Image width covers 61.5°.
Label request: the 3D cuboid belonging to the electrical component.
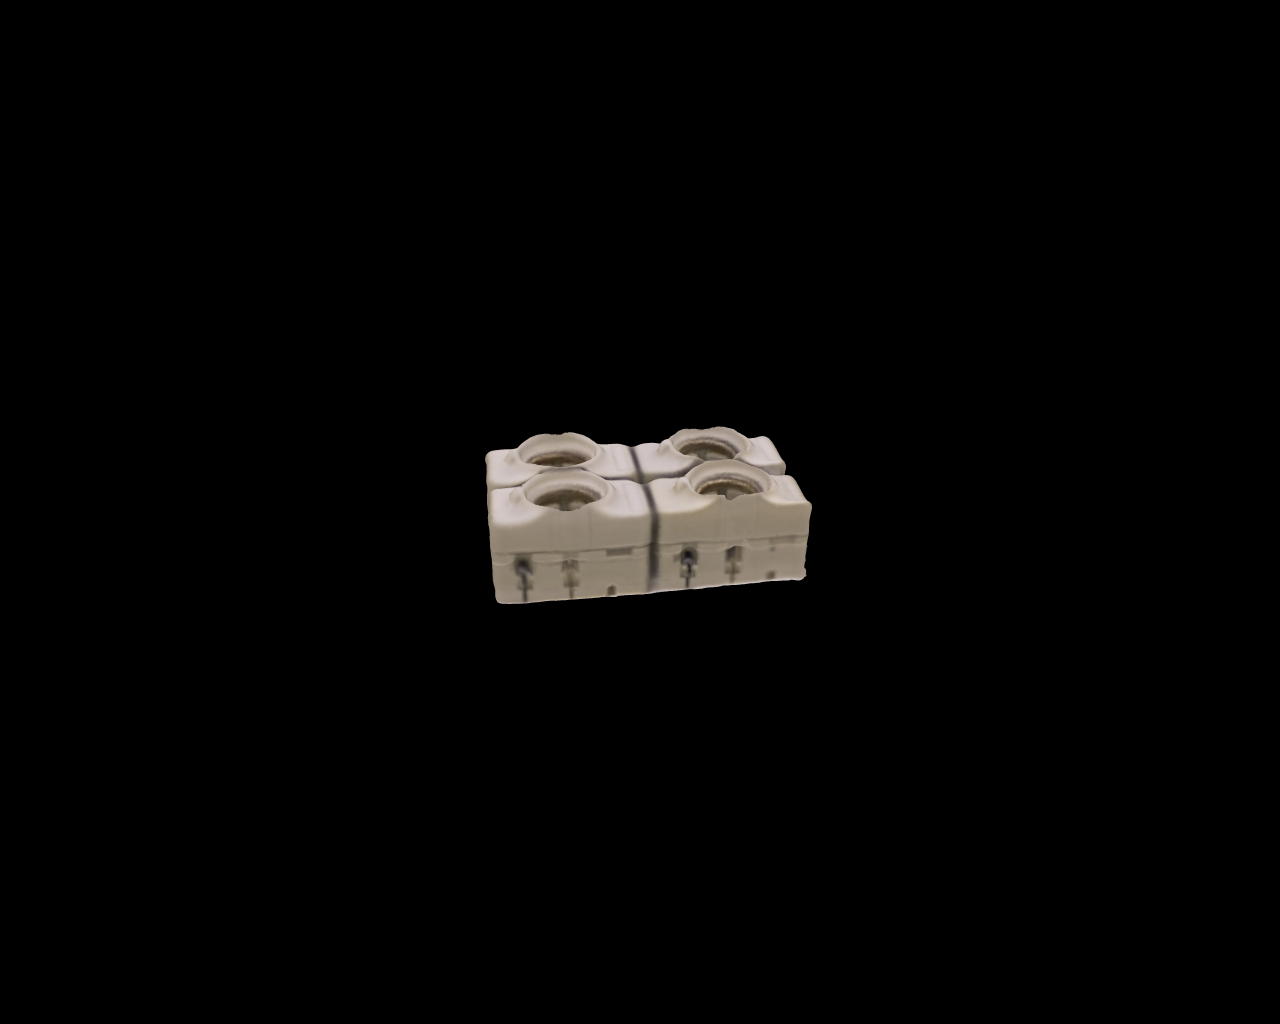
[{"bbox_3d":[0.001,-0.003,0.650,0.186,0.060,0.105,-4,28,-7],"label":"electrical component"}]
